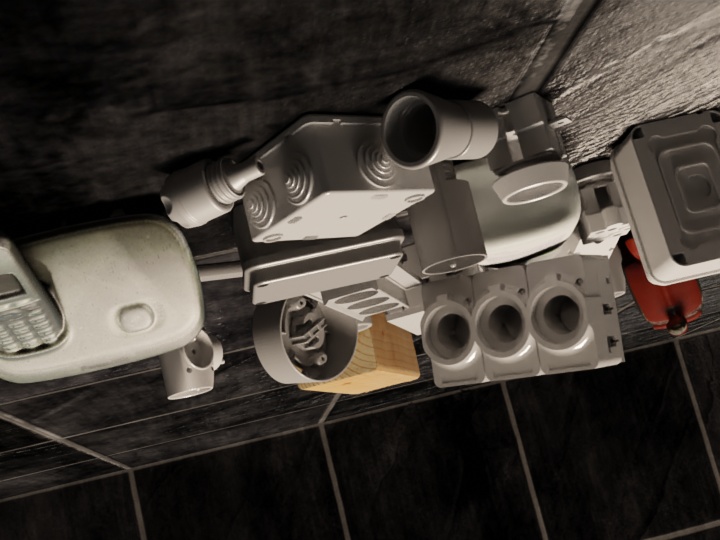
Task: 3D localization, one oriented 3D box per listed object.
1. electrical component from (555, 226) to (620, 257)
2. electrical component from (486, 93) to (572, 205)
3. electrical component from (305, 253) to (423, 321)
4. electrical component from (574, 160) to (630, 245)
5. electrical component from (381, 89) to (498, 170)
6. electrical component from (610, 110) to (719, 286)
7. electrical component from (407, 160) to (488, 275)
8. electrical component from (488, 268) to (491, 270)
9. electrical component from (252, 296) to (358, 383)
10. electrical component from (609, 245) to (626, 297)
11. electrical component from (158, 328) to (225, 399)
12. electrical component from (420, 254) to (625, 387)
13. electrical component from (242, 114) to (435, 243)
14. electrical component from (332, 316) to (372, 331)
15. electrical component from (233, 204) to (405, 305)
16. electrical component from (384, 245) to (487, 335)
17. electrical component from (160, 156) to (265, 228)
[{"bbox_3d":[0.189,-0.013,0.990,0.050,0.055,0.089,-6,131,-32],"label":"electrical component"},{"bbox_3d":[0.102,-0.073,0.670,0.066,0.055,0.048,-20,167,26],"label":"electrical component"},{"bbox_3d":[0.000,0.000,0.879,0.079,0.063,0.121,-16,168,11],"label":"electrical component"},{"bbox_3d":[0.192,-0.055,0.862,0.048,0.055,0.066,-14,168,0],"label":"electrical component"},{"bbox_3d":[0.049,-0.080,0.616,0.044,0.044,0.065,-24,169,41],"label":"electrical component"},{"bbox_3d":[0.240,-0.052,0.795,0.078,0.113,0.057,-12,165,-8],"label":"electrical component"},{"bbox_3d":[0.052,-0.042,0.696,0.043,0.081,0.043,-12,168,-3],"label":"electrical component"},{"bbox_3d":[0.170,-0.011,1.067,0.077,0.047,0.065,-13,168,-3],"label":"electrical component"},{"bbox_3d":[-0.053,0.059,1.017,0.064,0.099,0.099,-13,170,30],"label":"electrical component"},{"bbox_3d":[0.227,-0.002,1.102,0.043,0.077,0.079,-7,166,-32],"label":"electrical component"},{"bbox_3d":[-0.159,0.080,1.036,0.044,0.077,0.079,-22,166,31],"label":"electrical component"},{"bbox_3d":[0.130,0.043,0.887,0.150,0.089,0.062,-12,173,35],"label":"electrical component"},{"bbox_3d":[-0.015,-0.053,0.646,0.100,0.048,0.100,-5,165,-38],"label":"electrical component"},{"bbox_3d":[-0.017,0.039,1.082,0.055,0.047,0.055,-13,168,-3],"label":"electrical component"},{"bbox_3d":[-0.031,-0.019,0.766,0.113,0.057,0.078,-12,168,-9],"label":"electrical component"},{"bbox_3d":[0.076,0.016,1.048,0.089,0.061,0.150,-16,168,11],"label":"electrical component"},{"bbox_3d":[-0.083,-0.049,0.621,0.061,0.035,0.035,-22,166,22],"label":"electrical component"}]
